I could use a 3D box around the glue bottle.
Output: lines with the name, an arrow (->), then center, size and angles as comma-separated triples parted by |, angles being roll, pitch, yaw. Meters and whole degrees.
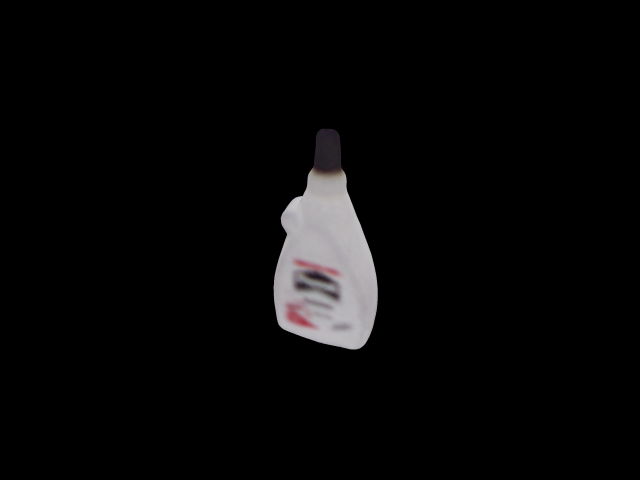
glue bottle -> 0.004, 0.001, 0.400 | 0.078, 0.173, 0.037 | 11, 39, 14
